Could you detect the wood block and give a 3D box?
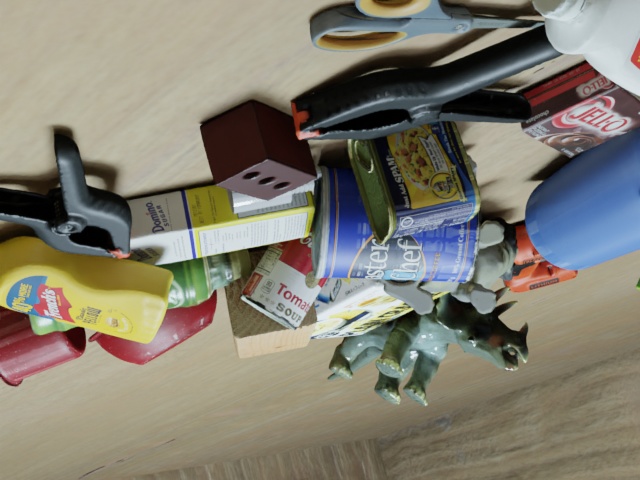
[{"bbox_3d":[-0.059,0.074,1.205,0.090,0.090,0.206,-10,169,-6],"label":"wood block"}]

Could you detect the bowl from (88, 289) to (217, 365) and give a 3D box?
[{"bbox_3d":[-0.171,0.091,1.172,0.162,0.055,0.162,-31,178,-2],"label":"bowl"}]

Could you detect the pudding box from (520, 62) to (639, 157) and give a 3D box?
[{"bbox_3d":[0.234,-0.116,0.937,0.090,0.039,0.113,-24,161,30],"label":"pudding box"}]

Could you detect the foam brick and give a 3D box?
[{"bbox_3d":[-0.047,-0.069,0.836,0.053,0.051,0.078,-23,162,26],"label":"foam brick"}]

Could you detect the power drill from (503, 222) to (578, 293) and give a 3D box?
[{"bbox_3d":[0.305,0.012,1.408,0.184,0.057,0.187,-13,162,8],"label":"power drill"}]

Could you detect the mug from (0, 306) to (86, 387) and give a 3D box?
[{"bbox_3d":[-0.300,0.095,1.136,0.081,0.093,0.117,-21,-166,5],"label":"mug"}]

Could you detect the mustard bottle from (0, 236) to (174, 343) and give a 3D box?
[{"bbox_3d":[-0.235,0.039,0.963,0.191,0.058,0.096,16,148,-13],"label":"mustard bottle"}]

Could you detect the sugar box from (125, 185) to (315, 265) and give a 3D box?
[{"bbox_3d":[-0.096,-0.018,0.981,0.176,0.048,0.093,-8,163,-7],"label":"sugar box"}]

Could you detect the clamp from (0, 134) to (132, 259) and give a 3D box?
[{"bbox_3d":[-0.214,-0.023,0.849,0.120,0.039,0.171,-10,152,13],"label":"clamp"}]

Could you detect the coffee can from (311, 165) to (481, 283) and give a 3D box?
[{"bbox_3d":[0.066,-0.014,0.971,0.140,0.103,0.103,2,162,-5],"label":"coffee can"}]

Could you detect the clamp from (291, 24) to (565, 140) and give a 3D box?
[{"bbox_3d":[0.084,-0.114,0.816,0.210,0.036,0.165,-9,166,-8],"label":"clamp"}]

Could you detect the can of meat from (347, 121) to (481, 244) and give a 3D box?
[{"bbox_3d":[0.079,-0.056,0.900,0.083,0.102,0.057,-12,163,-14],"label":"can of meat"}]

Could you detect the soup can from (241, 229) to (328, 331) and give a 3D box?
[{"bbox_3d":[-0.026,0.031,1.071,0.068,0.102,0.068,31,173,4],"label":"soup can"}]

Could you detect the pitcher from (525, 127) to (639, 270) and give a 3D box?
[{"bbox_3d":[0.321,-0.056,1.086,0.149,0.145,0.243,6,161,-20],"label":"pitcher"}]

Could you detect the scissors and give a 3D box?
[{"bbox_3d":[0.092,-0.157,0.719,0.201,0.016,0.096,-10,164,-16],"label":"scissors"}]

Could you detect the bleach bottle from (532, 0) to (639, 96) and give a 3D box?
[{"bbox_3d":[0.233,-0.145,0.761,0.250,0.068,0.103,3,126,-42],"label":"bleach bottle"}]

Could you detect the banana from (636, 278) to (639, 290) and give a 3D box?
[{"bbox_3d":[0.392,-0.006,1.066,0.037,0.069,0.198,17,153,-19],"label":"banana"}]
